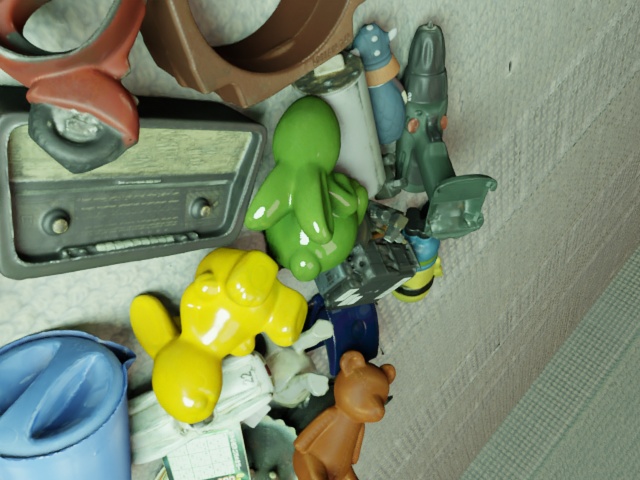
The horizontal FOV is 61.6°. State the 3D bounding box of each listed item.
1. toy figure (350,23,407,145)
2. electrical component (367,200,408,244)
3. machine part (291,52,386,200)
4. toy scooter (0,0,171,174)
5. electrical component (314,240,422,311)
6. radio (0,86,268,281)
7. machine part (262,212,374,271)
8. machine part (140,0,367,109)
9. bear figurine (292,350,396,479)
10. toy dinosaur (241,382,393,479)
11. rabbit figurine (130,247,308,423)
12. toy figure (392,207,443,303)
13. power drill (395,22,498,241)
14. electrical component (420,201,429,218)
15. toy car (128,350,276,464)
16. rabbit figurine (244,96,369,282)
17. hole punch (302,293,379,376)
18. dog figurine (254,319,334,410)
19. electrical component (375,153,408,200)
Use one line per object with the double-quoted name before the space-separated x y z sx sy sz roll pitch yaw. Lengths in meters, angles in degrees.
"toy figure" 0.064 -0.183 0.629 0.064 0.058 0.154 -46 140 -24
"electrical component" 0.079 -0.029 0.740 0.078 0.102 0.045 14 98 -37
"machine part" 0.026 -0.123 0.614 0.079 0.079 0.243 -44 144 -16
"toy scooter" -0.161 -0.141 0.317 0.184 0.075 0.135 43 81 -12
"electrical component" 0.060 0.050 0.767 0.134 0.058 0.115 -1 149 -43
"radio" -0.161 -0.050 0.452 0.229 0.073 0.131 -9 124 -45
"machine part" -0.001 -0.002 0.685 0.139 0.039 0.084 -14 126 -8
"machine part" -0.056 -0.227 0.423 0.201 0.087 0.200 -40 143 -23
"bear figurine" 0.049 0.267 0.757 0.120 0.132 0.196 33 93 -35
"toy dinosaur" -0.004 0.317 0.916 0.405 0.131 0.192 -32 140 -39
"rabbit figurine" -0.120 0.094 0.551 0.173 0.163 0.121 -67 152 -23
"toy figure" 0.151 0.029 0.879 0.089 0.082 0.180 -38 149 -22
"power drill" 0.142 -0.119 0.668 0.086 0.207 0.231 -11 141 -9
"electrical component" 0.212 -0.043 0.927 0.119 0.048 0.074 -41 143 -21
"toy car" -0.147 0.190 0.612 0.202 0.073 0.056 -26 174 5
"rabbit figurine" -0.022 -0.054 0.545 0.159 0.121 0.170 -67 159 -51
"hole punch" 0.037 0.137 0.835 0.142 0.092 0.115 -11 122 -41
"dog figurine" -0.077 0.178 0.743 0.190 0.172 0.121 120 -9 -56
"electrical component" 0.079 -0.086 0.719 0.021 0.094 0.063 -34 103 -22
